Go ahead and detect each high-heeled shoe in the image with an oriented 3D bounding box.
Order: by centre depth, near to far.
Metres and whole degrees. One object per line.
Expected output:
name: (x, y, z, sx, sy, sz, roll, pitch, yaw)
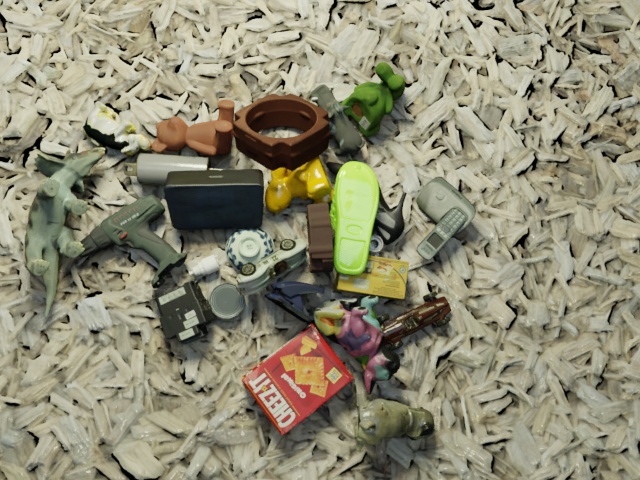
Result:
high-heeled shoe: (0.108, -0.095, 1.366, 0.249, 0.086, 0.145, 26, 106, 13)

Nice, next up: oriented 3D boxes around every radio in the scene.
radio: (-0.248, -0.095, 1.290, 0.230, 0.131, 0.073, -1, 37, -4)

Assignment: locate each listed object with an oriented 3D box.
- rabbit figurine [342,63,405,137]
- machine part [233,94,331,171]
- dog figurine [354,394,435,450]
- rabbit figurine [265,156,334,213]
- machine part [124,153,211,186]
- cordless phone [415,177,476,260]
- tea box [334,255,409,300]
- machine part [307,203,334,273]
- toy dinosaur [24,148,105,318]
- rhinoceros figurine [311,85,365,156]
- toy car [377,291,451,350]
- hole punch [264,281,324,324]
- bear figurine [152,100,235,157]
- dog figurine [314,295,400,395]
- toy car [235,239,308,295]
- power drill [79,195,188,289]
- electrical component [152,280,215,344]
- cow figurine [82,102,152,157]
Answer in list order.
rabbit figurine: (0.152, -0.378, 1.370, 0.121, 0.159, 0.170, 43, 65, 11)
machine part: (-0.092, -0.261, 1.298, 0.201, 0.087, 0.201, 33, 54, 28)
dog figurine: (0.179, 0.422, 1.242, 0.191, 0.172, 0.121, 4, 93, 3)
rabbit figurine: (-0.065, -0.137, 1.327, 0.173, 0.122, 0.162, -28, 82, 11)
machine part: (-0.357, -0.170, 1.319, 0.243, 0.079, 0.079, 3, 82, -3)
cordless phone: (0.286, -0.052, 1.359, 0.146, 0.089, 0.184, 42, 85, 1)
tea box: (0.127, 0.089, 1.330, 0.170, 0.068, 0.098, 11, 81, -5)
machine part: (-0.003, -0.004, 1.283, 0.056, 0.179, 0.179, -4, 82, -3)
toy dinosaur: (-0.627, -0.041, 1.255, 0.131, 0.192, 0.404, 16, 96, -37)
rhinoceros figurine: (0.039, -0.299, 1.356, 0.073, 0.112, 0.190, -33, 94, -8)
toy car: (0.234, 0.199, 1.334, 0.202, 0.053, 0.089, -24, 82, -6)
hole punch: (-0.060, 0.131, 1.281, 0.116, 0.142, 0.092, 32, 82, -14)
bear figurine: (-0.312, -0.273, 1.318, 0.196, 0.131, 0.120, 8, 51, -8)
dog figurine: (0.090, 0.253, 1.284, 0.192, 0.108, 0.219, -7, 100, 23)
toy car: (-0.116, 0.065, 1.290, 0.202, 0.073, 0.056, -33, 59, -22)
power drill: (-0.440, 0.020, 1.292, 0.232, 0.086, 0.207, -44, 81, -10)
electrical component: (-0.319, 0.175, 1.269, 0.115, 0.058, 0.134, -23, 84, 14)
cow figurine: (-0.500, -0.254, 1.323, 0.167, 0.068, 0.098, 36, 87, 4)
